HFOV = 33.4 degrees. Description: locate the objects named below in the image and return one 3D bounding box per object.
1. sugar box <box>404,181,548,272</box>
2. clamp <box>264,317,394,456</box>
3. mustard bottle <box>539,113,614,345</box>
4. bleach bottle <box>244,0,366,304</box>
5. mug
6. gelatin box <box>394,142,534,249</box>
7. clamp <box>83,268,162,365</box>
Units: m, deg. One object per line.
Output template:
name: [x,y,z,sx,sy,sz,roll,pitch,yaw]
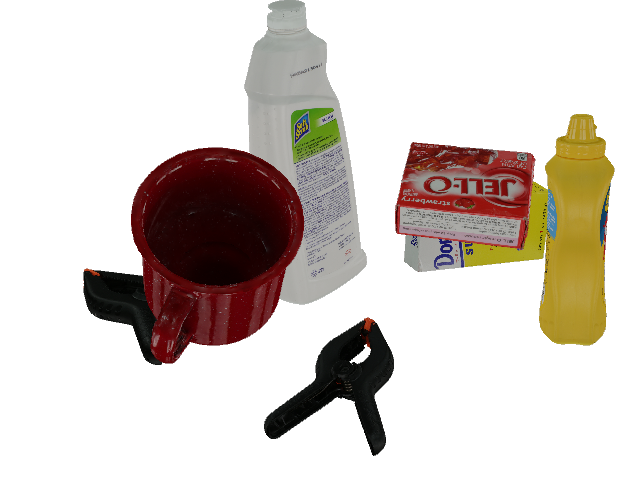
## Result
sugar box: [0.192,-0.017,1.305,0.176,0.093,0.048,-7,22,-21]
clamp: [0.034,0.144,1.050,0.120,0.039,0.171,16,46,24]
mustard bottle: [0.221,-0.013,0.920,0.058,0.192,0.096,2,18,13]
bleach bottle: [-0.014,-0.076,0.893,0.068,0.251,0.102,19,35,35]
mug: [-0.064,0.018,0.599,0.093,0.117,0.081,20,-31,4]
gelatin box: [0.100,-0.033,0.735,0.089,0.030,0.073,6,42,10]
clamp: [-0.182,0.073,1.113,0.210,0.036,0.164,15,20,29]
